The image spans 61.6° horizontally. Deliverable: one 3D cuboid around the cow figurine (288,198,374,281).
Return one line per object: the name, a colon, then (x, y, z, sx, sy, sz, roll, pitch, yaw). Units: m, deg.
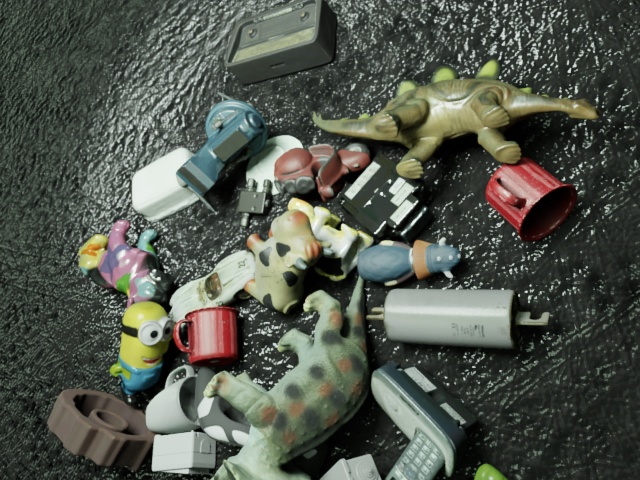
cow figurine: (-0.001, -0.003, 0.884, 0.168, 0.068, 0.098, 33, 98, 39)

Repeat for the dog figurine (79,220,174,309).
dog figurine: (-0.372, 0.081, 1.041, 0.191, 0.108, 0.219, -31, 59, 14)

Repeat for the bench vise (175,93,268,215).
bench vise: (-0.181, -0.192, 1.042, 0.223, 0.129, 0.241, -44, 20, 35)

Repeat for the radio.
radio: (-0.080, -0.413, 1.113, 0.230, 0.073, 0.131, -4, 66, 29)

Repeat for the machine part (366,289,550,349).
machine part: (0.176, 0.104, 0.720, 0.243, 0.079, 0.079, -1, 68, 30)

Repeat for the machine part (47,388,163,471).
machine part: (-0.354, 0.309, 0.885, 0.180, 0.179, 0.056, 24, 83, 36)

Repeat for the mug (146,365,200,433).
mug: (-0.240, 0.269, 0.890, 0.107, 0.080, 0.109, -30, 59, 25)

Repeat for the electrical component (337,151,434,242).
electrical component: (0.109, -0.058, 0.848, 0.115, 0.058, 0.134, -48, 53, 5)

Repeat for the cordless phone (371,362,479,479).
cordless phone: (0.102, 0.267, 0.698, 0.147, 0.088, 0.184, 41, 111, 37)

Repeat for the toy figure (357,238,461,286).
toy figure: (0.132, 0.030, 0.793, 0.155, 0.064, 0.058, -7, 27, 23)

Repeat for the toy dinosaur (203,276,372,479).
toy dinosaur: (-0.010, 0.204, 0.727, 0.405, 0.131, 0.192, -40, 73, -23)

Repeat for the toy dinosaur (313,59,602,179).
toy dinosaur: (0.162, -0.185, 0.814, 0.472, 0.104, 0.198, 3, 39, 30)

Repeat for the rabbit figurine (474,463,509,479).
rabbit figurine: (0.148, 0.319, 0.579, 0.159, 0.170, 0.121, -30, 56, 15)

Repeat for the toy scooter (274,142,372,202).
toy scooter: (-0.008, -0.109, 0.909, 0.184, 0.075, 0.135, -6, 37, 24)

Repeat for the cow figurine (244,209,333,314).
cow figurine: (-0.051, 0.036, 0.832, 0.085, 0.194, 0.127, -26, 52, -37)

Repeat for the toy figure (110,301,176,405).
toy figure: (-0.313, 0.194, 0.934, 0.089, 0.082, 0.180, 22, 110, 10)

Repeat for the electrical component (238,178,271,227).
electrical component: (-0.121, -0.069, 1.005, 0.063, 0.021, 0.094, 7, 83, 28)

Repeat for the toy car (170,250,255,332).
toy car: (-0.190, 0.093, 0.955, 0.202, 0.056, 0.073, -32, 56, 14)

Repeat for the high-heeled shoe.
high-heeled shoe: (-0.095, 0.260, 0.810, 0.145, 0.086, 0.249, -39, 59, 6)
